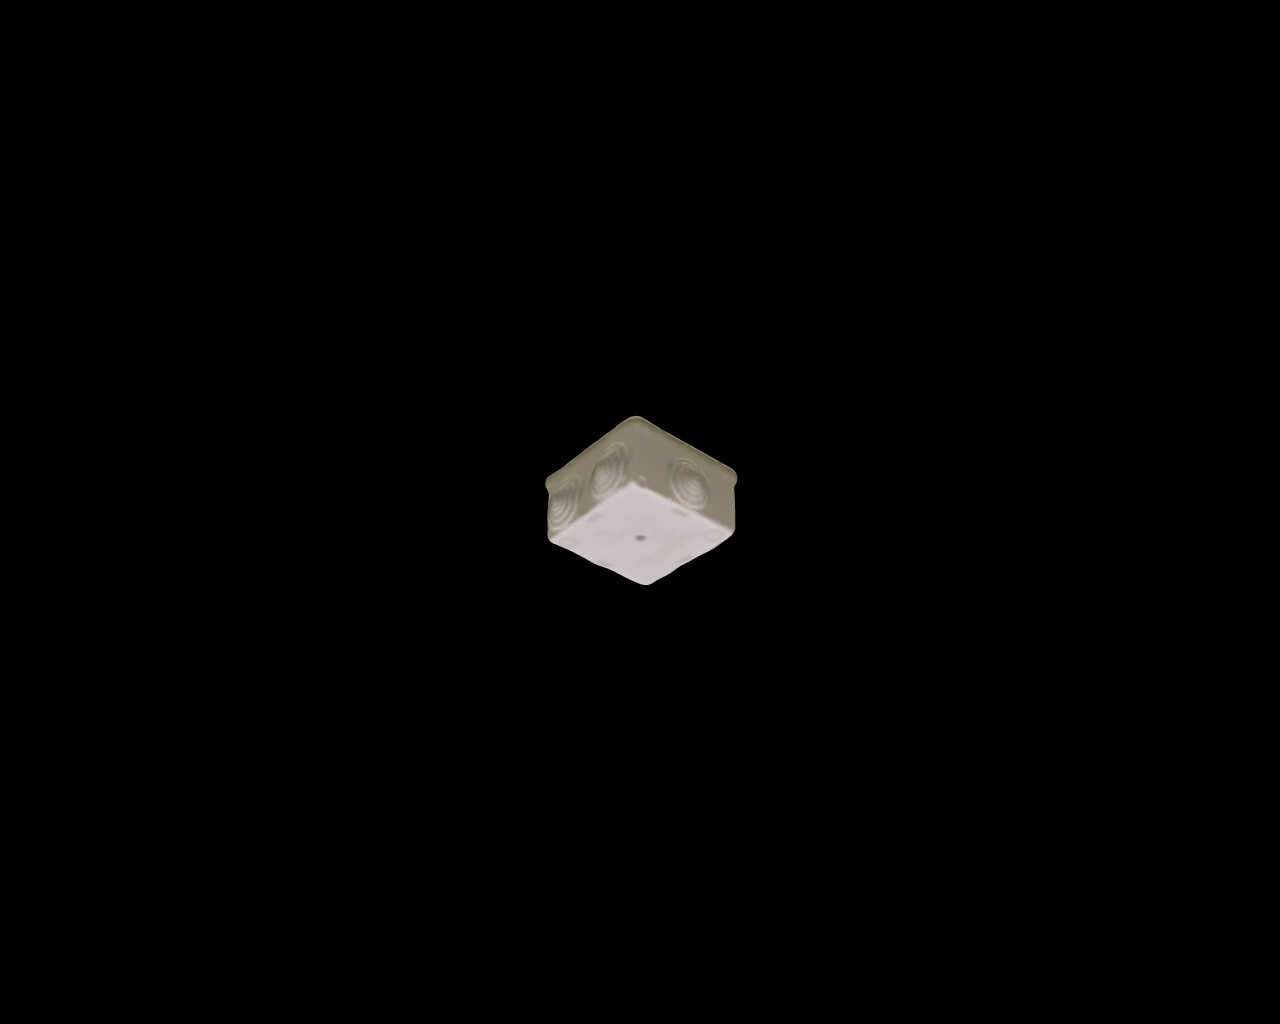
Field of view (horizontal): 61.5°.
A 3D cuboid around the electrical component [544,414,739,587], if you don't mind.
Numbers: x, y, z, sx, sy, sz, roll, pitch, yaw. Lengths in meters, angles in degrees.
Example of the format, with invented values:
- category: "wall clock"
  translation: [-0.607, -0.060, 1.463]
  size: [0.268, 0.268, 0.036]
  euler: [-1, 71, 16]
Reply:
- category: "electrical component"
  translation: [0.001, -0.003, 0.650]
  size: [0.099, 0.048, 0.099]
  euler: [27, -44, -33]
